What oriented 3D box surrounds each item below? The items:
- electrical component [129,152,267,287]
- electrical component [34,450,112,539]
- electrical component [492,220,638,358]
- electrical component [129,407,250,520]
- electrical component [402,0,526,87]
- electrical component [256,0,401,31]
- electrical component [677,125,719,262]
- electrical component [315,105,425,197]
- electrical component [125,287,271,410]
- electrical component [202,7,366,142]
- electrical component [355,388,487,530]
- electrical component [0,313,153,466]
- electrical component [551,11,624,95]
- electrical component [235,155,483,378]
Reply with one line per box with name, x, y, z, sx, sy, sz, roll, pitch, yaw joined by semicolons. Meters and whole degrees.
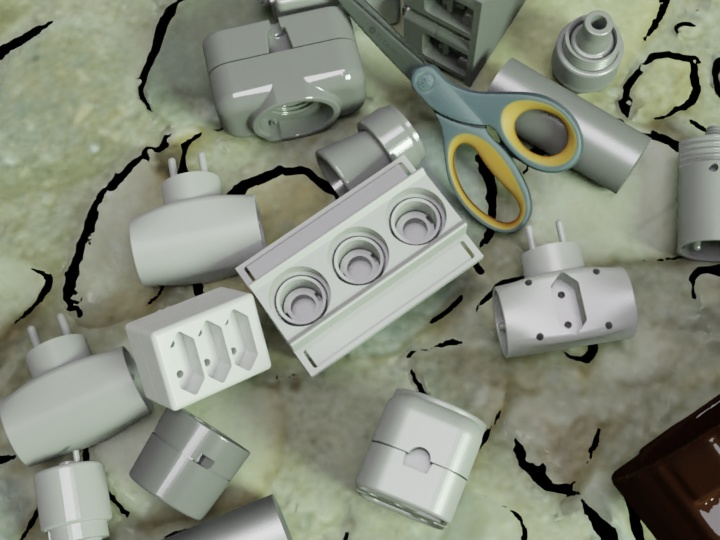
electrical component;-0.101;-0.035;0.664;0.077;0.044;0.079;-11;73;-1
electrical component;-0.162;0.145;0.614;0.040;0.040;0.078;-13;73;-2
electrical component;0.118;0.008;0.644;0.077;0.043;0.079;-9;73;-1
electrical component;-0.099;0.110;0.616;0.055;0.055;0.047;31;80;10
electrical component;0.094;-0.226;0.682;0.060;0.105;0.186;30;77;10
electrical component;-0.025;-0.193;0.699;0.096;0.061;0.061;-12;73;-2
electrical component;0.217;-0.050;0.658;0.043;0.043;0.081;5;74;3
electrical component;0.007;-0.071;0.671;0.055;0.045;0.045;-36;75;-9
electrical component;-0.103;0.042;0.630;0.066;0.077;0.047;-23;108;-31
electrical component;-0.046;-0.121;0.682;0.095;0.053;0.059;-13;73;-2
electrical component;0.034;0.103;0.591;0.054;0.095;0.059;21;75;8
electrical component;-0.173;0.064;0.636;0.077;0.044;0.079;-24;74;-5
electrical component;0.145;-0.140;0.677;0.043;0.062;0.043;-1;73;2
electrical component;0.000;0.000;0.640;0.121;0.063;0.078;-35;75;-8
